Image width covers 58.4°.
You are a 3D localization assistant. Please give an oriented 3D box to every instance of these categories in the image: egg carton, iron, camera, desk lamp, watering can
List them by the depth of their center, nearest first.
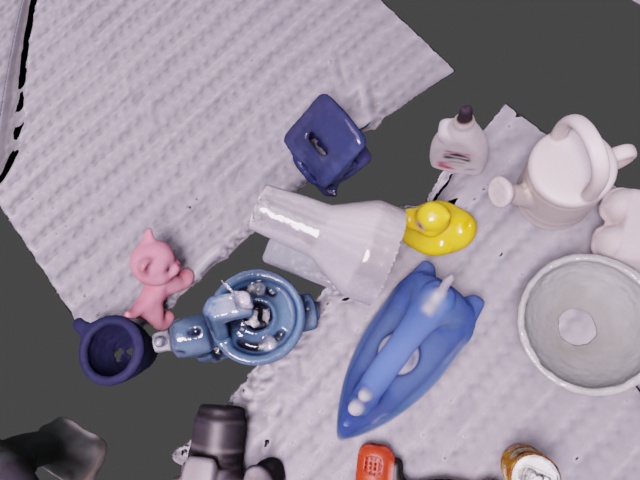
[{"bbox_3d":[0.293,-0.078,0.688,0.173,0.194,0.100,-40,73,-1],"label":"watering can"},{"bbox_3d":[0.092,0.146,0.700,0.118,0.141,0.258,35,85,16],"label":"iron"},{"bbox_3d":[0.421,-0.003,0.712,0.150,0.069,0.107,13,80,13],"label":"egg carton"},{"bbox_3d":[0.007,0.003,0.712,0.203,0.214,0.118,19,81,14],"label":"desk lamp"},{"bbox_3d":[-0.120,0.283,0.727,0.143,0.101,0.137,3,77,11],"label":"camera"}]

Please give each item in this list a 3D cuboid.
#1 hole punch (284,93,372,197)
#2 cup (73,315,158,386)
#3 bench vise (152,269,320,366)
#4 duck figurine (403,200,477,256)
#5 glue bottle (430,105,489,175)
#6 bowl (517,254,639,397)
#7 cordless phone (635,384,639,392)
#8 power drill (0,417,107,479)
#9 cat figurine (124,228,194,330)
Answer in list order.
[{"bbox_3d":[0.008,-0.132,0.807,0.101,0.091,0.108,-38,73,0],"label":"hole punch"},{"bbox_3d":[-0.277,0.147,0.791,0.117,0.095,0.092,31,84,16],"label":"cup"},{"bbox_3d":[-0.113,0.112,0.704,0.207,0.220,0.121,-32,73,2],"label":"bench vise"},{"bbox_3d":[0.155,-0.023,0.757,0.104,0.086,0.077,5,78,12],"label":"duck figurine"},{"bbox_3d":[0.180,-0.130,0.732,0.078,0.173,0.037,8,78,13],"label":"glue bottle"},{"bbox_3d":[0.323,0.105,0.702,0.167,0.075,0.167,-2,76,10],"label":"bowl"},{"bbox_3d":[0.435,0.139,0.615,0.147,0.185,0.094,-33,73,2],"label":"cordless phone"},{"bbox_3d":[-0.366,0.280,0.717,0.229,0.208,0.076,22,82,15],"label":"power drill"},{"bbox_3d":[-0.234,0.054,0.793,0.067,0.118,0.128,20,81,15],"label":"cat figurine"}]
